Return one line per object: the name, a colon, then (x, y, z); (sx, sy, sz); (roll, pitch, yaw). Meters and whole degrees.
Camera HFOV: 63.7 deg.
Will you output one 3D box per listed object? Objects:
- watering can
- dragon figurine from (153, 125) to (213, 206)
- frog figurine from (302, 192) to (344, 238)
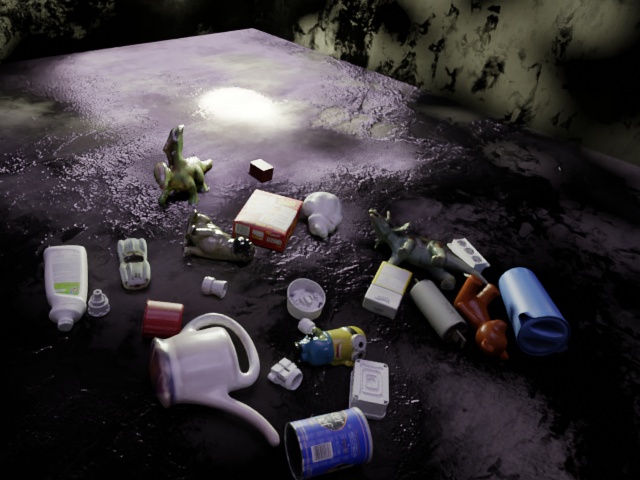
watering can: (-0.224, 0.285, 1.052); (0.225, 0.101, 0.355); (-8, 40, -23)
dragon figurine: (-0.436, -0.255, 1.668); (0.122, 0.237, 0.420); (8, 35, 5)
frog figurine: (0.005, -0.083, 1.640); (0.137, 0.121, 0.162); (32, 23, -2)
